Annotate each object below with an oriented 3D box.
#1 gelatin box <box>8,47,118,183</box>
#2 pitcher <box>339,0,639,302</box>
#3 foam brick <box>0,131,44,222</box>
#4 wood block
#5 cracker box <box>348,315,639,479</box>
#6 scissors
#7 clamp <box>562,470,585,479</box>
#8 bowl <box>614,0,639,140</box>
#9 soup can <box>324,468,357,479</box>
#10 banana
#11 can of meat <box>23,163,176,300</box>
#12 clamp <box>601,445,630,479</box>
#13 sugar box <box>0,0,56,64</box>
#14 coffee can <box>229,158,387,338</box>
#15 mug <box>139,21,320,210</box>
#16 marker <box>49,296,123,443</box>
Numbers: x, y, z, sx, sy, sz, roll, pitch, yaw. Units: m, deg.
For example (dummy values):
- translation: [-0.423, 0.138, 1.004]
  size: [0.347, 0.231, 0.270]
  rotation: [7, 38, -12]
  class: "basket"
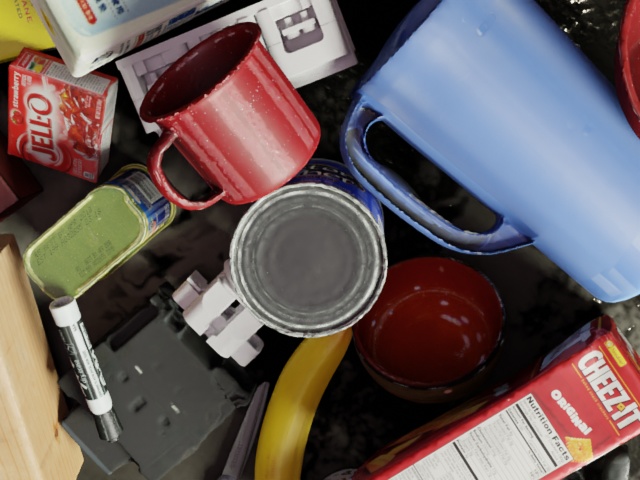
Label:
- translation: [-0.191, -0.090, 0.788]
  size: [0.073, 0.030, 0.089]
  rotation: [19, 136, 0]
  class: "gelatin box"
- translation: [0.141, -0.064, 0.731]
  size: [0.243, 0.144, 0.149]
  rotation: [42, 129, -7]
  class: "pitcher"
- translation: [-0.261, -0.051, 0.812]
  size: [0.053, 0.051, 0.078]
  rotation: [-33, 96, 12]
  class: "foam brick"
- translation: [-0.255, 0.111, 0.804]
  size: [0.090, 0.091, 0.206]
  rotation: [-8, 113, 6]
  class: "wood block"
- translation: [0.129, 0.137, 0.751]
  size: [0.214, 0.164, 0.072]
  rotation: [-35, 82, 12]
  class: "cracker box"
- translation: [-0.096, 0.205, 0.867]
  size: [0.096, 0.016, 0.202]
  rotation: [6, 102, 5]
  class: "scissors"
- translation: [0.106, 0.243, 0.816]
  size: [0.210, 0.164, 0.036]
  rotation: [-45, 69, 33]
  class: "clamp"
- translation: [0.246, -0.102, 0.680]
  size: [0.162, 0.055, 0.162]
  rotation: [4, 78, -18]
  class: "bowl"
- translation: [0.023, 0.225, 0.815]
  size: [0.068, 0.102, 0.068]
  rotation: [1, 102, 5]
  class: "soup can"
- translation: [-0.016, 0.145, 0.825]
  size: [0.070, 0.037, 0.198]
  rotation: [19, 100, 45]
  class: "banana"
- translation: [-0.164, -0.005, 0.796]
  size: [0.102, 0.084, 0.057]
  rotation: [-39, 96, 11]
  class: "can of meat"
- translation: [0.244, 0.252, 0.831]
  size: [0.120, 0.039, 0.172]
  rotation: [27, 109, 6]
  class: "clamp"
- translation: [-0.201, -0.186, 0.781]
  size: [0.176, 0.048, 0.093]
  rotation: [-14, 100, 9]
  class: "sugar box"
- translation: [-0.005, 0.001, 0.749]
  size: [0.103, 0.140, 0.103]
  rotation: [0, 101, 2]
  class: "coffee can"
- translation: [-0.060, -0.069, 0.670]
  size: [0.117, 0.093, 0.081]
  rotation: [-52, 121, -24]
  class: "mug"
- translation: [-0.169, 0.097, 0.779]
  size: [0.020, 0.020, 0.121]
  rotation: [-11, 114, 8]
  class: "marker"
